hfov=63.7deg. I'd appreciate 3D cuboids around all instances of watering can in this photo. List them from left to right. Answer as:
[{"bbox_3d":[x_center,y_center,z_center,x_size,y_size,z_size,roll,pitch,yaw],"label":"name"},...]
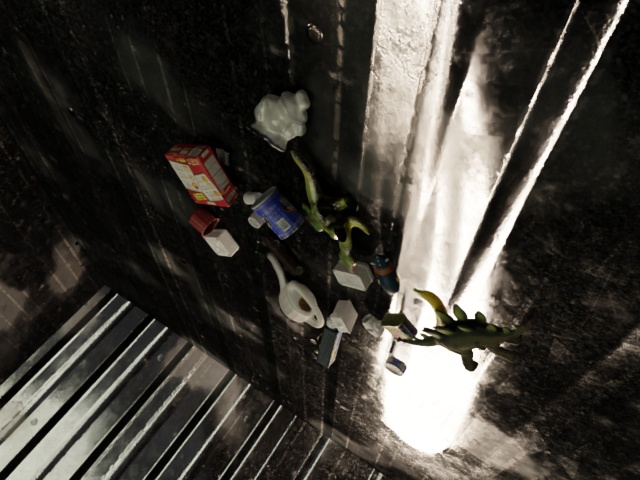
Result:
[{"bbox_3d":[-0.111,0.207,2.013,0.349,0.105,0.220,51,151,6],"label":"watering can"}]

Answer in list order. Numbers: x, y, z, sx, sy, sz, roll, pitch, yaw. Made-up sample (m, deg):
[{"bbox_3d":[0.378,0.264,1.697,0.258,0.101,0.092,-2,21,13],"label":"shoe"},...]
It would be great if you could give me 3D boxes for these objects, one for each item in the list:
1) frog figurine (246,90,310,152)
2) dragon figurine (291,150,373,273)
[{"bbox_3d":[-0.087,-0.318,1.287,0.138,0.124,0.157,44,115,8],"label":"frog figurine"},{"bbox_3d":[0.005,-0.076,1.501,0.408,0.124,0.241,55,156,-10],"label":"dragon figurine"}]
